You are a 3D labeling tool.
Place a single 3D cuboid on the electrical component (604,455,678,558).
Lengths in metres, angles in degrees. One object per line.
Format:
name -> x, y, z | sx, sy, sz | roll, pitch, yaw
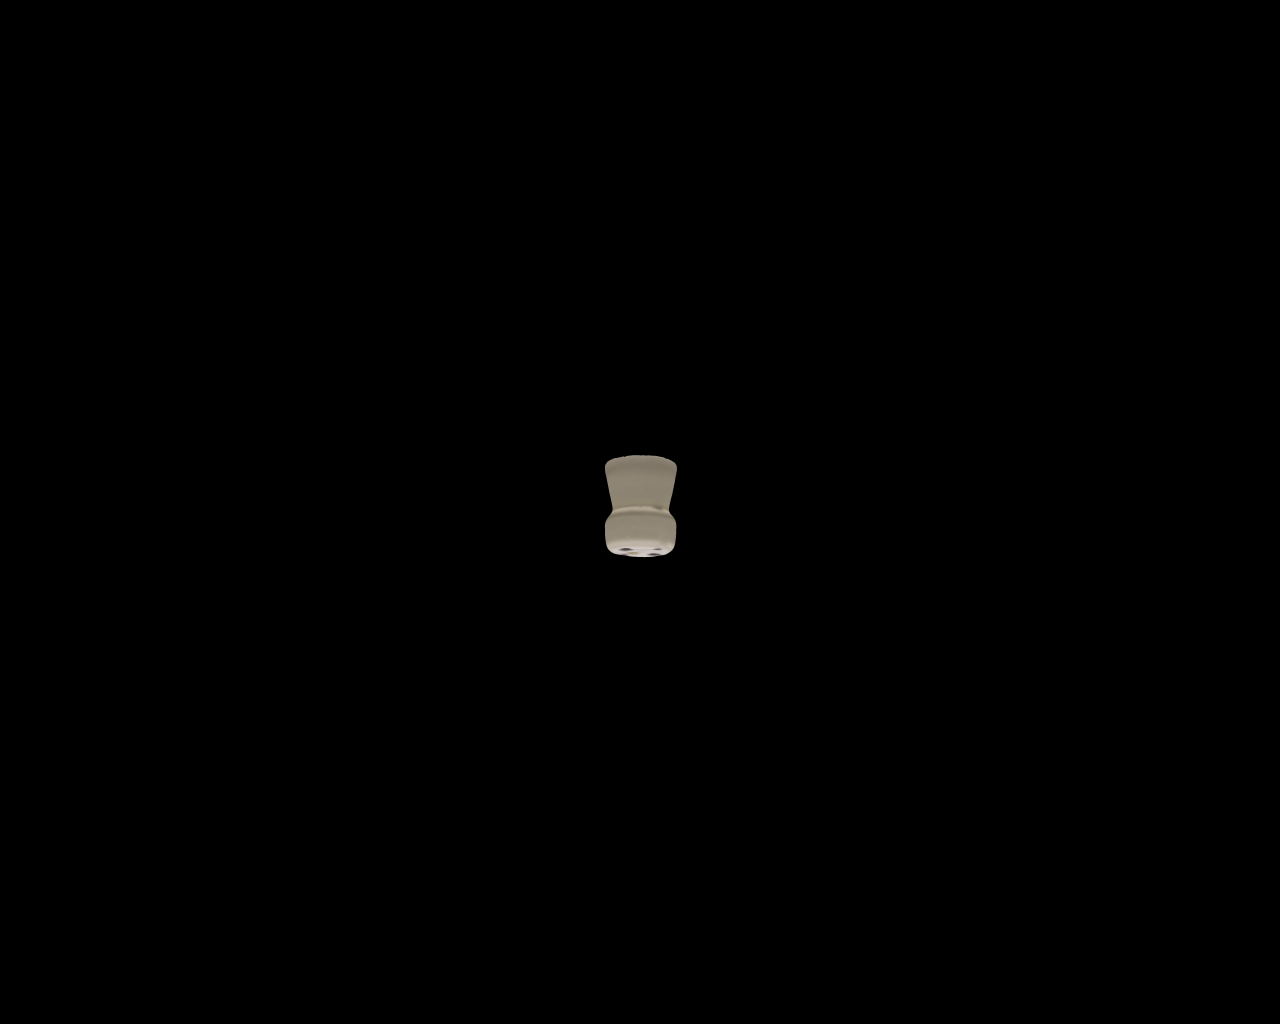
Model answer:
electrical component -> 0.001, -0.003, 0.650 | 0.045, 0.055, 0.045 | 0, -12, 0
